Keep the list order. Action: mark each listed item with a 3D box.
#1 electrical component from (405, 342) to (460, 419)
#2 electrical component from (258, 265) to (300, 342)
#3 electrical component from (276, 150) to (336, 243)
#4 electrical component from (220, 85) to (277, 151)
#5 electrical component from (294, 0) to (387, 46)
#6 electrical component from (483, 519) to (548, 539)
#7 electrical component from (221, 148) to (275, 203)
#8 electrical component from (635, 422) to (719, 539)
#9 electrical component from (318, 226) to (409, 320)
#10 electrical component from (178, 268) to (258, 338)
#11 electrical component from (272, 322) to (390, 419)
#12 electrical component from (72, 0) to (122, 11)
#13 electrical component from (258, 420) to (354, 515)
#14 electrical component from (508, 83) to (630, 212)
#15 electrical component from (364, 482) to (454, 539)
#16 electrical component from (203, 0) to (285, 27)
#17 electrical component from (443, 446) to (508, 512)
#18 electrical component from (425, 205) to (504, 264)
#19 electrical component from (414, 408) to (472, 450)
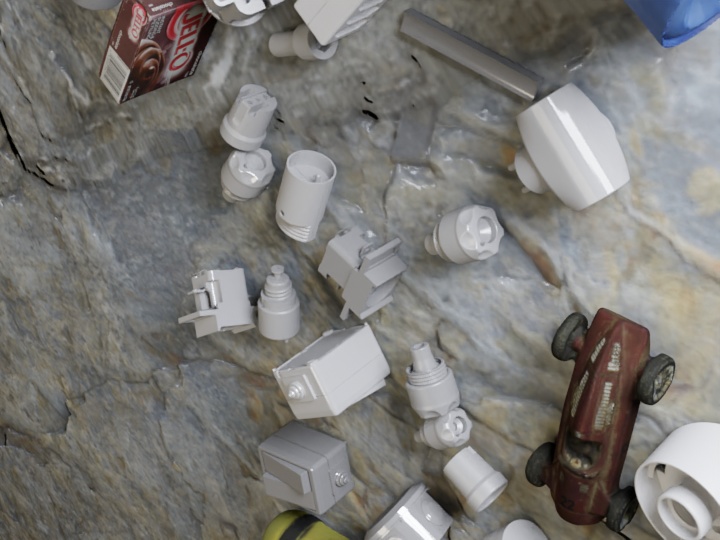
[{"bbox_3d":[0.059,0.093,0.931,0.043,0.043,0.062,-2,112,46],"label":"electrical component"},{"bbox_3d":[-0.078,0.031,1.029,0.040,0.040,0.078,26,131,32],"label":"electrical component"},{"bbox_3d":[-0.051,-0.060,0.940,0.043,0.043,0.081,39,137,20],"label":"electrical component"},{"bbox_3d":[-0.097,-0.134,0.942,0.040,0.040,0.046,45,133,14],"label":"electrical component"},{"bbox_3d":[-0.020,-0.221,0.799,0.076,0.047,0.066,55,140,2],"label":"electrical component"},{"bbox_3d":[0.171,0.277,0.932,0.138,0.052,0.074,52,140,6],"label":"electrical component"},{"bbox_3d":[-0.107,-0.084,0.980,0.043,0.043,0.062,52,141,5],"label":"electrical component"},{"bbox_3d":[0.254,0.164,0.785,0.099,0.064,0.099,41,149,32],"label":"electrical component"},{"bbox_3d":[0.000,0.000,0.930,0.064,0.042,0.081,43,138,18],"label":"electrical component"},{"bbox_3d":[-0.137,0.031,1.067,0.042,0.081,0.063,-17,80,49],"label":"electrical component"},{"bbox_3d":[-0.028,0.099,0.980,0.062,0.096,0.061,-14,105,48],"label":"electrical component"},{"bbox_3d":[-0.241,-0.271,0.984,0.055,0.055,0.047,41,141,18],"label":"electrical component"},{"bbox_3d":[-0.053,0.206,1.104,0.096,0.061,0.061,15,125,39],"label":"electrical component"},{"bbox_3d":[0.134,-0.077,0.742,0.079,0.044,0.077,-30,93,50],"label":"electrical component"},{"bbox_3d":[0.045,0.244,1.017,0.051,0.080,0.080,45,139,6],"label":"electrical component"},{"bbox_3d":[-0.093,-0.226,0.854,0.058,0.078,0.057,65,158,-8],"label":"electrical component"},{"bbox_3d":[0.102,0.184,0.952,0.046,0.040,0.040,46,139,22],"label":"electrical component"},{"bbox_3d":[0.077,-0.025,0.835,0.062,0.043,0.043,-15,104,50],"label":"electrical component"},{"bbox_3d":[0.070,0.144,0.960,0.061,0.035,0.035,-29,94,52],"label":"electrical component"}]
